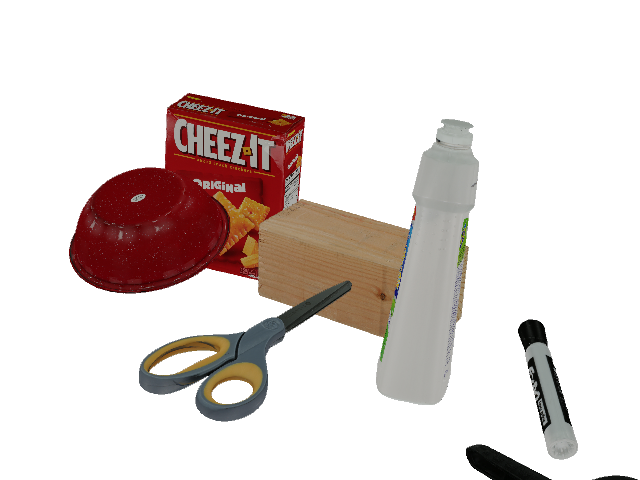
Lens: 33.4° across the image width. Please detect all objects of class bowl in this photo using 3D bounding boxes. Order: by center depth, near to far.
[{"bbox_3d":[-0.171,-0.022,1.036,0.162,0.055,0.162,-5,41,4],"label":"bowl"}]

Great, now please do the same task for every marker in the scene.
[{"bbox_3d":[0.149,0.094,0.709,0.020,0.020,0.121,0,36,0],"label":"marker"}]

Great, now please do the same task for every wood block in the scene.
[{"bbox_3d":[0.042,0.034,1.140,0.206,0.091,0.090,17,30,28],"label":"wood block"}]

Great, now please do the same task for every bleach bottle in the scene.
[{"bbox_3d":[0.102,0.015,0.957,0.068,0.251,0.102,10,19,7],"label":"bleach bottle"}]

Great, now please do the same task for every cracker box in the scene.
[{"bbox_3d":[-0.114,-0.064,1.359,0.164,0.214,0.072,13,29,15],"label":"cracker box"}]

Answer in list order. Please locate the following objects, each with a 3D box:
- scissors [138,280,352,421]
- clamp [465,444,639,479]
[{"bbox_3d":[-0.031,0.077,0.760,0.201,0.016,0.096,-16,36,-32],"label":"scissors"},{"bbox_3d":[0.200,0.236,0.860,0.210,0.036,0.164,1,35,24],"label":"clamp"}]
